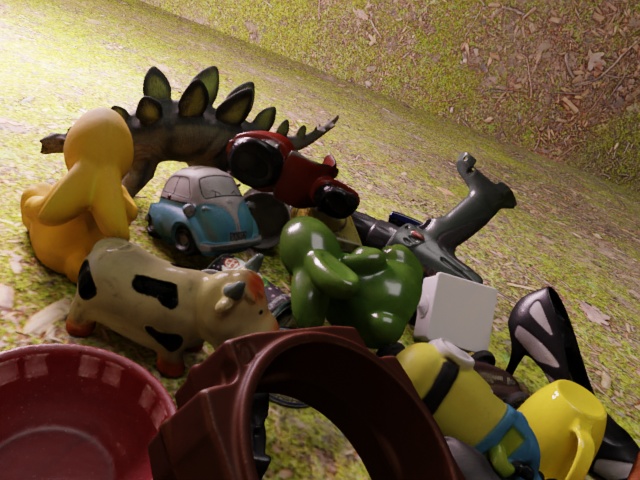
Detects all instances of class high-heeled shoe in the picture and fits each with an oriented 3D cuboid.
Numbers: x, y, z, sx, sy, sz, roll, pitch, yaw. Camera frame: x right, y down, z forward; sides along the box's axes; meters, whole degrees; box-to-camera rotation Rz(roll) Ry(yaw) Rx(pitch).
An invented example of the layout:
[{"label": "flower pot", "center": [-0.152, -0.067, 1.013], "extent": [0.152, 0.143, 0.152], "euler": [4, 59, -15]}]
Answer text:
[{"label": "high-heeled shoe", "center": [0.319, 0.169, 0.618], "extent": [0.086, 0.145, 0.249], "euler": [-7, 35, -46]}]

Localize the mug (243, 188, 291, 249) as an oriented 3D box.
[{"label": "mug", "center": [-0.084, -0.052, 0.791], "extent": [0.081, 0.109, 0.107], "euler": [12, 13, -11]}]

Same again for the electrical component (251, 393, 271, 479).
[{"label": "electrical component", "center": [-0.081, 0.146, 0.448], "extent": [0.075, 0.047, 0.119], "euler": [17, 26, -12]}]

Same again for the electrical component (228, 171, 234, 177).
[{"label": "electrical component", "center": [-0.134, -0.156, 1.011], "extent": [0.134, 0.058, 0.115], "euler": [34, 29, 23]}]

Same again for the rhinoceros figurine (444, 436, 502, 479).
[{"label": "rhinoceros figurine", "center": [0.153, 0.229, 0.401], "extent": [0.073, 0.112, 0.191], "euler": [3, 23, -41]}]

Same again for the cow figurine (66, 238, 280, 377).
[{"label": "cow figurine", "center": [-0.128, 0.056, 0.497], "extent": [0.195, 0.127, 0.085], "euler": [22, 27, 5]}]

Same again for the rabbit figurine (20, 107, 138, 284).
[{"label": "rabbit figurine", "center": [-0.248, -0.052, 0.564], "extent": [0.122, 0.173, 0.162], "euler": [16, 21, -23]}]

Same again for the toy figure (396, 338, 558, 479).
[{"label": "toy figure", "center": [0.139, 0.173, 0.504], "extent": [0.089, 0.082, 0.180], "euler": [-31, 79, -37]}]

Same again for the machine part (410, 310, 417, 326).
[{"label": "machine part", "center": [0.094, 0.080, 0.740], "extent": [0.139, 0.039, 0.084], "euler": [11, 31, -31]}]

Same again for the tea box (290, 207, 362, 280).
[{"label": "tea box", "center": [-0.002, -0.002, 0.758], "extent": [0.068, 0.098, 0.170], "euler": [15, 24, -17]}]

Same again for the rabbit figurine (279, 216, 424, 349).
[{"label": "rabbit figurine", "center": [0.017, 0.048, 0.610], "extent": [0.170, 0.121, 0.159], "euler": [37, 26, -2]}]

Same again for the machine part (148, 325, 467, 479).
[{"label": "machine part", "center": [0.004, 0.161, 0.363], "extent": [0.201, 0.087, 0.201], "euler": [6, 46, -47]}]

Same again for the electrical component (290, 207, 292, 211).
[{"label": "electrical component", "center": [-0.006, -0.041, 0.896], "extent": [0.078, 0.045, 0.102], "euler": [10, 27, -28]}]

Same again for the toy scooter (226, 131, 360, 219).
[{"label": "toy scooter", "center": [-0.029, -0.093, 0.714], "extent": [0.184, 0.075, 0.135], "euler": [26, 24, -1]}]

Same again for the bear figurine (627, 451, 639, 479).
[{"label": "bear figurine", "center": [0.306, 0.248, 0.469], "extent": [0.196, 0.132, 0.120], "euler": [11, 59, -39]}]

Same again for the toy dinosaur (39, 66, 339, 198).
[{"label": "toy dinosaur", "center": [-0.164, -0.148, 0.801], "extent": [0.471, 0.198, 0.105], "euler": [-6, 40, -44]}]

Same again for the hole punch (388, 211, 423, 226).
[{"label": "hole punch", "center": [0.157, 0.002, 0.898], "extent": [0.142, 0.092, 0.116], "euler": [23, 20, 10]}]

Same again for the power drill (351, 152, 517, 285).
[{"label": "power drill", "center": [0.171, -0.031, 0.802], "extent": [0.232, 0.207, 0.086], "euler": [41, -9, 13]}]

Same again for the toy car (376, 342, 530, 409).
[{"label": "toy car", "center": [0.157, 0.159, 0.618], "extent": [0.202, 0.053, 0.089], "euler": [9, 24, -24]}]

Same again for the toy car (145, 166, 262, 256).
[{"label": "toy car", "center": [-0.147, -0.042, 0.676], "extent": [0.162, 0.102, 0.109], "euler": [20, 17, 42]}]
